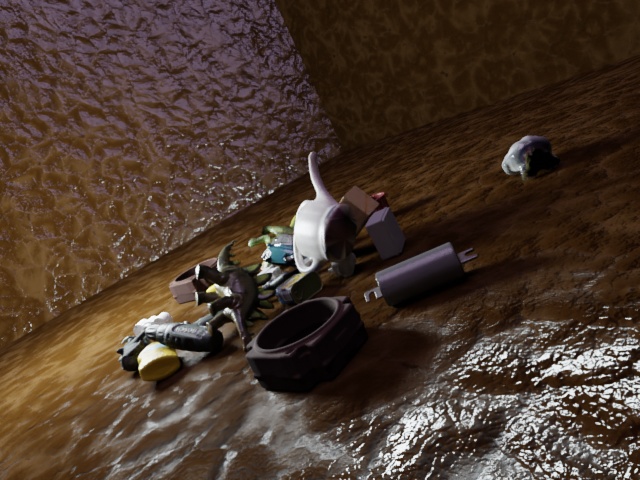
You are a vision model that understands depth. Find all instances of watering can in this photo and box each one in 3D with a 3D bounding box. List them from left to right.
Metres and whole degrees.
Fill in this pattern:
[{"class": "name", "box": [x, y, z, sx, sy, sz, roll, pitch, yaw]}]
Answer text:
[{"class": "watering can", "box": [0.004, -0.070, 1.393, 0.104, 0.348, 0.225, 8, 0, -37]}]

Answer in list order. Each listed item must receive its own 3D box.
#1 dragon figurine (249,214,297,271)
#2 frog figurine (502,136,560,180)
[{"class": "dragon figurine", "box": [-0.096, -0.009, 1.854, 0.242, 0.120, 0.418, -1, 35, 43]}, {"class": "frog figurine", "box": [0.579, -0.243, 1.474, 0.137, 0.121, 0.162, -44, 23, 6]}]
